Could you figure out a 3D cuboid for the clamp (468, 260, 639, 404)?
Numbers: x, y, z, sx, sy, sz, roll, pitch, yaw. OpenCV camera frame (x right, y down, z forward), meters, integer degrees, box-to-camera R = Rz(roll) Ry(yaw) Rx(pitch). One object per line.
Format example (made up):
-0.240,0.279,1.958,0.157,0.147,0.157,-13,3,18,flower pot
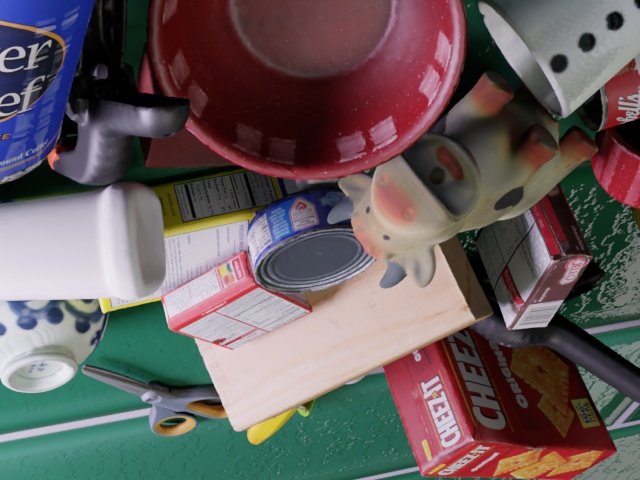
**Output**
0.189,0.068,0.914,0.209,0.164,0.036,10,126,-24,clamp

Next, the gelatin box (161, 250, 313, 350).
-0.058,0.045,0.762,0.073,0.030,0.089,-28,154,18,gelatin box

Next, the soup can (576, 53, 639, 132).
0.216,-0.117,0.687,0.102,0.068,0.068,-17,150,-1,soup can

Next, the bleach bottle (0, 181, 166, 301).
-0.223,0.010,0.630,0.251,0.068,0.102,-5,180,2,bleach bottle

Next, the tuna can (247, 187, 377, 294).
-0.005,0.001,0.705,0.086,0.034,0.086,-12,153,-6,tuna can

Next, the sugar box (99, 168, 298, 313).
-0.073,-0.006,0.743,0.176,0.048,0.093,-14,151,-13,sugar box

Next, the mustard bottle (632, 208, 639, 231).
0.317,-0.068,0.829,0.096,0.058,0.192,-7,148,-8,mustard bottle

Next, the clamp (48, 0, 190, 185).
-0.109,-0.071,0.551,0.039,0.120,0.172,-7,152,-23,clamp

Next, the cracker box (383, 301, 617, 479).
0.156,0.128,0.961,0.213,0.164,0.072,14,135,-43,cracker box

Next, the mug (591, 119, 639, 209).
0.245,-0.081,0.754,0.117,0.093,0.081,-47,160,-15,mug

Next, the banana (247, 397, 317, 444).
-0.030,0.144,0.991,0.069,0.037,0.198,-51,180,-24,banana

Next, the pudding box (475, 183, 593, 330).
0.166,0.007,0.842,0.039,0.090,0.114,-6,149,-16,pudding box

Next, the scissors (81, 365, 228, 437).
-0.161,0.151,0.982,0.201,0.016,0.096,17,135,-44,scissors

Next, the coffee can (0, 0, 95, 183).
-0.155,-0.106,0.478,0.102,0.103,0.140,-1,146,-26,coffee can

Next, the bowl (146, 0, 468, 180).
-0.006,-0.113,0.556,0.162,0.055,0.162,2,125,2,bowl

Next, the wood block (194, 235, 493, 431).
0.018,0.064,0.834,0.206,0.090,0.090,-27,171,16,wood block

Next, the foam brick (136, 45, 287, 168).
-0.066,-0.078,0.622,0.078,0.051,0.053,-4,148,-23,foam brick
